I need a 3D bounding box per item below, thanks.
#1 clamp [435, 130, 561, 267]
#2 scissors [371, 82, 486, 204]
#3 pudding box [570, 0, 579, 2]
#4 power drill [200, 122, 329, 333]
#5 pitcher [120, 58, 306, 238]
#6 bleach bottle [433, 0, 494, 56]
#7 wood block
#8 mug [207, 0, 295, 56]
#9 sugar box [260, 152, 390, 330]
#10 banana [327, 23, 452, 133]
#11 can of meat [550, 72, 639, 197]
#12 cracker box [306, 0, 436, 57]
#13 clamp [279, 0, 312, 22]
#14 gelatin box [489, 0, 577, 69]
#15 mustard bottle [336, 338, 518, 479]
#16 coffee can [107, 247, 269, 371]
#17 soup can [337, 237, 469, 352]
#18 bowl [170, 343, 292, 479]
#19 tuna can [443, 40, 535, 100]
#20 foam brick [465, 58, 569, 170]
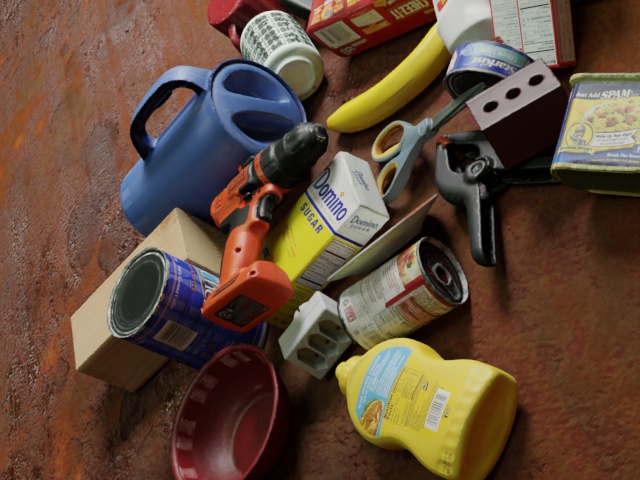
[{"bbox_3d":[0.160,-0.059,0.957,0.120,0.039,0.171,-35,39,8],"label":"clamp"},{"bbox_3d":[0.097,-0.087,1.028,0.202,0.016,0.096,-9,67,67],"label":"scissors"},{"bbox_3d":[0.205,-0.267,0.976,0.090,0.113,0.039,1,57,51],"label":"pudding box"},{"bbox_3d":[-0.056,-0.013,1.082,0.185,0.057,0.187,-40,33,42],"label":"power drill"},{"bbox_3d":[-0.142,-0.099,1.245,0.243,0.144,0.149,-37,79,41],"label":"pitcher"},{"bbox_3d":[0.149,-0.283,1.060,0.103,0.068,0.251,-35,54,53],"label":"bleach bottle"},{"bbox_3d":[-0.193,0.074,1.251,0.206,0.090,0.091,-44,39,21],"label":"wood block"},{"bbox_3d":[-0.092,-0.283,1.376,0.093,0.081,0.117,-24,49,40],"label":"mug"},{"bbox_3d":[-0.007,0.001,1.097,0.176,0.048,0.093,-51,35,27],"label":"sugar box"},{"bbox_3d":[0.082,-0.167,1.129,0.198,0.037,0.069,-41,24,24],"label":"banana"},{"bbox_3d":[0.241,-0.083,0.848,0.102,0.057,0.084,7,74,39],"label":"can of meat"},{"bbox_3d":[0.079,-0.329,1.209,0.164,0.072,0.213,-16,54,43],"label":"cracker box"},{"bbox_3d":[-0.007,-0.340,1.322,0.164,0.036,0.210,-26,54,-4],"label":"clamp"},{"bbox_3d":[0.195,-0.199,0.980,0.073,0.030,0.089,2,105,51],"label":"gelatin box"},{"bbox_3d":[0.076,0.135,0.909,0.192,0.058,0.096,14,81,53],"label":"mustard bottle"},{"bbox_3d":[-0.140,0.081,1.137,0.103,0.140,0.103,-30,46,36],"label":"coffee can"},{"bbox_3d":[0.074,0.051,0.961,0.102,0.068,0.068,-35,43,31],"label":"soup can"},{"bbox_3d":[-0.079,0.187,1.063,0.162,0.055,0.162,-30,46,36],"label":"bowl"},{"bbox_3d":[0.159,-0.147,0.976,0.086,0.086,0.033,1,66,51],"label":"tuna can"},{"bbox_3d":[0.176,-0.109,0.919,0.078,0.051,0.053,-30,35,11],"label":"foam brick"}]
